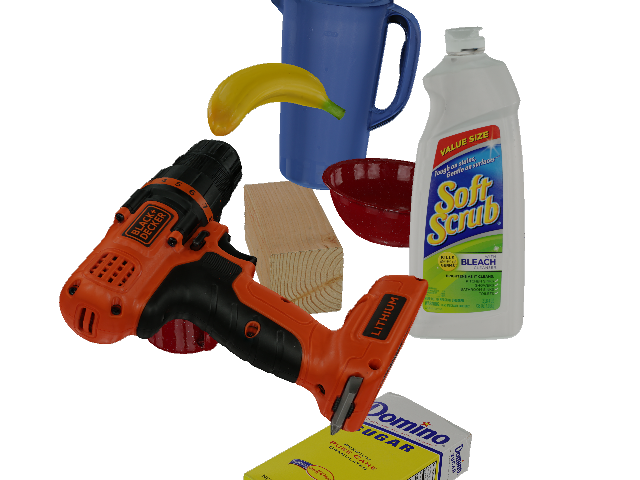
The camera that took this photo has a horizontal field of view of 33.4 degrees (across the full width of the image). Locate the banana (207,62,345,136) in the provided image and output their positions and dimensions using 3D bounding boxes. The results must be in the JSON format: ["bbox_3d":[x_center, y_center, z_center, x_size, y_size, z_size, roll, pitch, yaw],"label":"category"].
[{"bbox_3d":[-0.050,-0.136,0.997,0.070,0.037,0.197,42,33,21],"label":"banana"}]

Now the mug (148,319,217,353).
[{"bbox_3d":[-0.118,0.055,0.968,0.093,0.081,0.117,-16,37,-24],"label":"mug"}]

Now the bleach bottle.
[{"bbox_3d":[0.115,-0.046,0.875,0.103,0.251,0.068,-1,15,15],"label":"bleach bottle"}]

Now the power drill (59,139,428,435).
[{"bbox_3d":[-0.035,0.021,0.638,0.188,0.057,0.184,23,42,8],"label":"power drill"}]

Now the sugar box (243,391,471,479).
[{"bbox_3d":[0.033,0.186,0.861,0.093,0.048,0.175,24,35,38],"label":"sugar box"}]

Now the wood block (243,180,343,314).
[{"bbox_3d":[-0.038,0.006,1.364,0.090,0.090,0.206,-5,28,-11],"label":"wood block"}]

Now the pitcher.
[{"bbox_3d":[0.021,-0.188,1.308,0.144,0.243,0.149,-9,29,-27],"label":"pitcher"}]

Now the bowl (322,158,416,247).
[{"bbox_3d":[0.079,-0.035,1.118,0.162,0.055,0.162,6,22,-2],"label":"bowl"}]
